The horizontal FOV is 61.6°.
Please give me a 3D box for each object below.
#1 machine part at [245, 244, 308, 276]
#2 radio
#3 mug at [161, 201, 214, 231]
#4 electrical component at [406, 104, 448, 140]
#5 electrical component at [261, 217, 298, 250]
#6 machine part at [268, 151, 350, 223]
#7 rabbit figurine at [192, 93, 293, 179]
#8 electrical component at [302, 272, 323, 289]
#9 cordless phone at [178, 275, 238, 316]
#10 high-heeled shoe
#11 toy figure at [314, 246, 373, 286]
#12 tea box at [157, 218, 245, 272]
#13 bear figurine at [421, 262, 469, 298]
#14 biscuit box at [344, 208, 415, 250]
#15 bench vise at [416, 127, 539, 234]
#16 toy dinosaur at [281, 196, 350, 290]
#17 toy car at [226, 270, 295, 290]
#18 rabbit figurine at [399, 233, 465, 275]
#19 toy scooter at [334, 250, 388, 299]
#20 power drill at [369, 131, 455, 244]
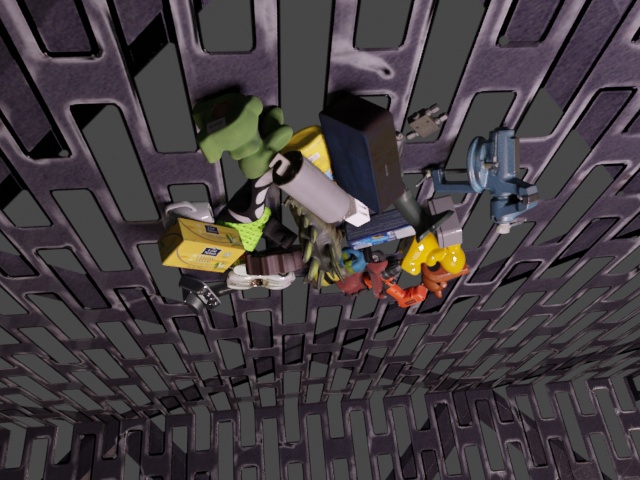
[{"bbox_3d":[-0.105,0.049,1.390,0.179,0.056,0.179,-8,-174,1],"label":"machine part"},{"bbox_3d":[0.081,-0.164,1.033,0.073,0.131,0.229,-42,146,-18],"label":"radio"},{"bbox_3d":[-0.303,-0.057,1.232,0.107,0.081,0.109,-15,146,-4],"label":"mug"},{"bbox_3d":[0.205,-0.234,1.071,0.094,0.021,0.063,-27,144,33],"label":"electrical component"},{"bbox_3d":[-0.096,-0.014,1.324,0.075,0.048,0.119,36,177,2],"label":"electrical component"},{"bbox_3d":[-0.014,-0.102,1.057,0.079,0.079,0.243,-23,143,27],"label":"machine part"},{"bbox_3d":[-0.134,-0.191,0.998,0.159,0.121,0.170,-29,144,4],"label":"rabbit figurine"},{"bbox_3d":[-0.005,0.111,1.615,0.078,0.045,0.102,25,144,2],"label":"electrical component"},{"bbox_3d":[-0.307,0.139,1.587,0.184,0.089,0.146,-19,148,0],"label":"cordless phone"},{"bbox_3d":[-0.166,-0.115,1.155,0.249,0.086,0.145,-26,139,26],"label":"high-heeled shoe"},{"bbox_3d":[0.061,0.070,1.504,0.180,0.089,0.082,-16,142,21],"label":"toy figure"},{"bbox_3d":[-0.269,0.015,1.224,0.169,0.068,0.098,11,137,-44],"label":"tea box"},{"bbox_3d":[0.357,0.091,1.576,0.132,0.120,0.195,-29,156,7],"label":"bear figurine"},{"bbox_3d":[0.165,-0.033,1.373,0.203,0.063,0.059,-15,150,15],"label":"biscuit box"},{"bbox_3d":[0.338,-0.124,1.151,0.241,0.223,0.129,4,-156,39],"label":"bench vise"},{"bbox_3d":[-0.003,-0.004,1.255,0.105,0.199,0.470,-19,145,12],"label":"toy dinosaur"},{"bbox_3d":[-0.172,0.111,1.564,0.202,0.056,0.073,2,149,-14],"label":"toy car"},{"bbox_3d":[0.315,0.023,1.439,0.173,0.122,0.162,26,114,-5],"label":"rabbit figurine"},{"bbox_3d":[0.127,0.120,1.554,0.184,0.135,0.075,-27,168,29],"label":"toy scooter"},{"bbox_3d":[0.183,-0.100,1.146,0.207,0.086,0.232,41,151,4],"label":"power drill"}]
